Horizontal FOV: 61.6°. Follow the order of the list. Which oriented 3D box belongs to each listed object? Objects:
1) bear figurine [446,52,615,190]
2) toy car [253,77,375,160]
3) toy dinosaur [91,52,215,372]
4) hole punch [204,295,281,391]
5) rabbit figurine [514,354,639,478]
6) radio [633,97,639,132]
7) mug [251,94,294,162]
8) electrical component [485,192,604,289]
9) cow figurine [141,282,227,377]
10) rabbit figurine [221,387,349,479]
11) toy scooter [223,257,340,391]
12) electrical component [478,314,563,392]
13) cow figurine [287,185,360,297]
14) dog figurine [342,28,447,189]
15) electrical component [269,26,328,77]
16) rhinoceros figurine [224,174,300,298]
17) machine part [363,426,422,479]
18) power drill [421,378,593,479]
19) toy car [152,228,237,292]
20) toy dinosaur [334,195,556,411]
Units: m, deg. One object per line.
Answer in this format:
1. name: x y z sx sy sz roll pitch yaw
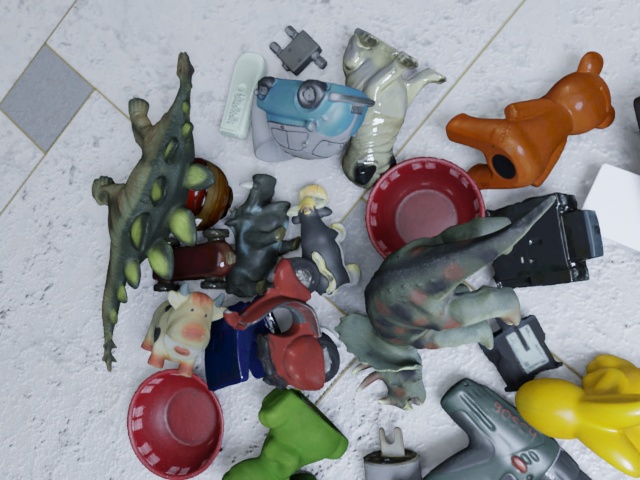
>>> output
1. bear figurine: 0.286 -0.156 0.711 0.196 0.120 0.132 -43 30 -18
2. toy car: -0.016 -0.158 0.712 0.162 0.109 0.102 15 102 35
3. toy dinosaur: -0.259 -0.041 0.791 0.199 0.105 0.470 37 111 46
4. hole punch: -0.116 0.150 0.765 0.142 0.092 0.116 -33 77 50
5. rabbit figurine: 0.319 0.205 0.619 0.173 0.162 0.121 9 95 -2
6. radio: 0.460 -0.070 0.633 0.073 0.131 0.229 -19 78 57
7. mug: -0.056 -0.186 0.813 0.110 0.080 0.107 -16 75 7
8. electrical component: 0.285 0.002 0.684 0.134 0.058 0.115 -17 80 46
9. cow figurine: -0.195 0.124 0.770 0.085 0.195 0.127 20 82 -21
10. rabbit figurine: -0.055 0.305 0.746 0.159 0.121 0.170 45 82 -7
11. toy scooter: -0.052 0.119 0.694 0.135 0.075 0.183 -15 97 -29
12. electrical component: 0.250 0.129 0.701 0.075 0.047 0.119 -28 78 -17
13. cow figurine: -0.004 -0.003 0.769 0.068 0.098 0.167 -22 81 16
14. dog figurine: 0.063 -0.189 0.779 0.190 0.121 0.172 -59 39 21
15. electrical component: -0.033 -0.291 0.845 0.063 0.021 0.094 -44 77 7
16. rhinoceros figurine: -0.092 -0.004 0.811 0.112 0.073 0.190 12 90 27
17. machine part: 0.104 0.373 0.715 0.079 0.079 0.243 -7 84 14
18. power drill: 0.212 0.301 0.659 0.207 0.086 0.232 -37 70 -17
19. toy car: -0.195 0.034 0.815 0.202 0.053 0.089 -10 80 45
20. toy dinosaur: 0.116 0.071 0.631 0.192 0.404 0.131 -10 55 -6
